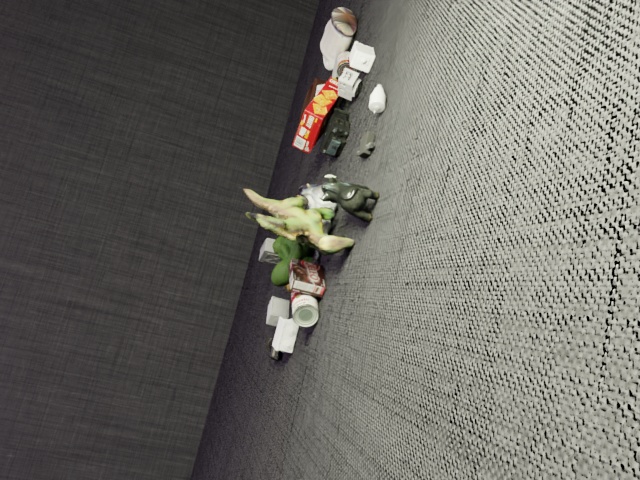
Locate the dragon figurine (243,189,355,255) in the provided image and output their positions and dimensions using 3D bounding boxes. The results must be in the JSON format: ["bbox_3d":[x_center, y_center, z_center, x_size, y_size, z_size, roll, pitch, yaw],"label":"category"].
[{"bbox_3d":[-0.090,-0.056,1.282,0.242,0.413,0.122,6,-74,-66],"label":"dragon figurine"}]

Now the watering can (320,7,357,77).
[{"bbox_3d":[0.068,-0.730,1.957,0.219,0.104,0.355,123,147,-52],"label":"watering can"}]

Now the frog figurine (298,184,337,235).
[{"bbox_3d":[0.004,-0.073,1.442,0.135,0.123,0.161,-45,66,50],"label":"frog figurine"}]
